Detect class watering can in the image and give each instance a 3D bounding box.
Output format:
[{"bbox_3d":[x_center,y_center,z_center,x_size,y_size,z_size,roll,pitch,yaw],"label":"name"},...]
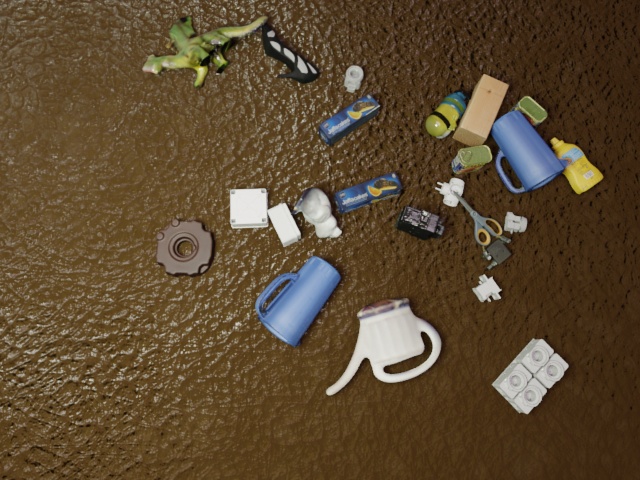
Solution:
[{"bbox_3d":[0.161,0.289,1.431,0.348,0.227,0.102,-15,-14,-7],"label":"watering can"}]

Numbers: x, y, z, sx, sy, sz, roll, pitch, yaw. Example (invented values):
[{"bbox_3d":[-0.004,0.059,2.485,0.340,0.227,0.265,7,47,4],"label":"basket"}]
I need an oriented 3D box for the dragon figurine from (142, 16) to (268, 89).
[{"bbox_3d":[-0.387,-0.645,1.653,0.245,0.414,0.120,43,-14,16],"label":"dragon figurine"}]

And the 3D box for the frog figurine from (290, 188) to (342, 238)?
[{"bbox_3d":[0.005,-0.076,1.504,0.159,0.123,0.137,31,-8,-5],"label":"frog figurine"}]
